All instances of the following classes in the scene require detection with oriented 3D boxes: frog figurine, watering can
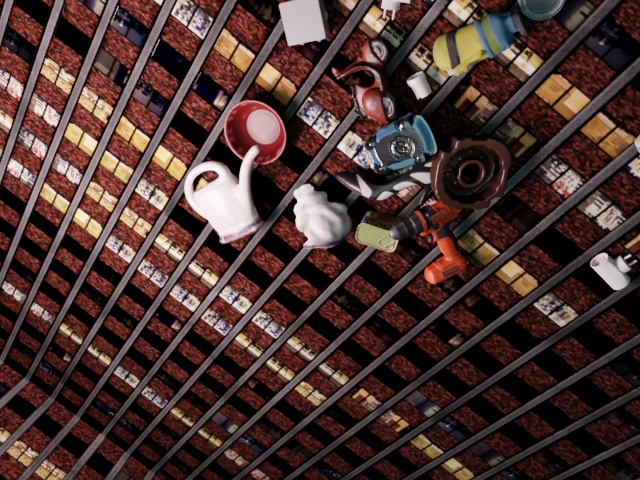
[{"bbox_3d":[0.004,-0.064,1.275,0.138,0.124,0.158,-17,105,-10],"label":"frog figurine"},{"bbox_3d":[-0.221,-0.108,1.311,0.345,0.106,0.222,-15,112,44],"label":"watering can"}]
